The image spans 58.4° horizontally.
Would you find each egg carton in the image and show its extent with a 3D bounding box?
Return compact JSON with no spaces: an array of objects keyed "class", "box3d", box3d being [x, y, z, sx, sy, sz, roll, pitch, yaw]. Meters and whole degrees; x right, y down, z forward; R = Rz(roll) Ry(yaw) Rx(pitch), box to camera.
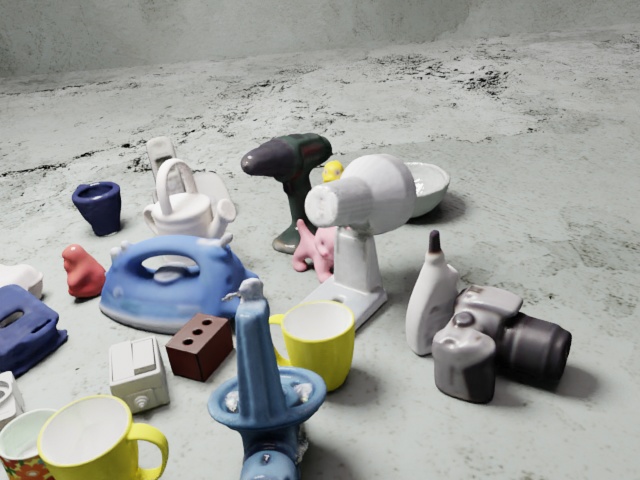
[{"class":"egg carton","box3d":[-0.514,0.094,0.901,0.107,0.069,0.150,0,29,10]}]

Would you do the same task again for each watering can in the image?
[{"class":"watering can","box3d":[-0.224,-0.044,0.971,0.173,0.194,0.101,-5,29,1]}]

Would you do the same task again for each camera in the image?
[{"class":"camera","box3d":[0.223,0.121,0.691,0.136,0.101,0.143,14,35,32]}]

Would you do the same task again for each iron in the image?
[{"class":"iron","box3d":[-0.229,0.051,0.853,0.258,0.142,0.118,0,29,10]}]

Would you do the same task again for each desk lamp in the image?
[{"class":"desk lamp","box3d":[0.049,-0.003,0.828,0.117,0.214,0.204,15,35,32]}]

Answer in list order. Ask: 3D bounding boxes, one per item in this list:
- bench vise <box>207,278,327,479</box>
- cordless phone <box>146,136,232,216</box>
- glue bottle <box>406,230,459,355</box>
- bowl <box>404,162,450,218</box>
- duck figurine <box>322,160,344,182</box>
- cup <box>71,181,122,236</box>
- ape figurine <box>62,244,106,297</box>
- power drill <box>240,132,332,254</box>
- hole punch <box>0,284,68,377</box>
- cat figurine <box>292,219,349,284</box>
[{"class":"bench vise","box3d":[-0.042,0.159,0.544,0.122,0.220,0.206,-15,30,-16]},{"class":"cordless phone","box3d":[-0.259,-0.119,1.121,0.148,0.185,0.093,-23,33,-29]},{"class":"glue bottle","box3d":[0.147,0.064,0.732,0.078,0.173,0.037,-16,30,-17]},{"class":"bowl","box3d":[0.166,-0.088,1.106,0.167,0.075,0.167,-4,29,3]},{"class":"duck figurine","box3d":[0.033,-0.122,1.180,0.077,0.086,0.105,6,31,20]},{"class":"cup","box3d":[-0.443,-0.061,1.142,0.117,0.095,0.092,19,37,37]},{"class":"ape figurine","box3d":[-0.394,0.047,0.940,0.076,0.092,0.078,-1,29,7]},{"class":"power drill","box3d":[-0.049,-0.087,1.003,0.075,0.209,0.230,11,33,27]},{"class":"hole punch","box3d":[-0.433,0.123,0.810,0.100,0.091,0.109,9,32,25]},{"class":"cat figurine","box3d":[0.008,0.003,0.924,0.127,0.118,0.067,22,39,40]}]
